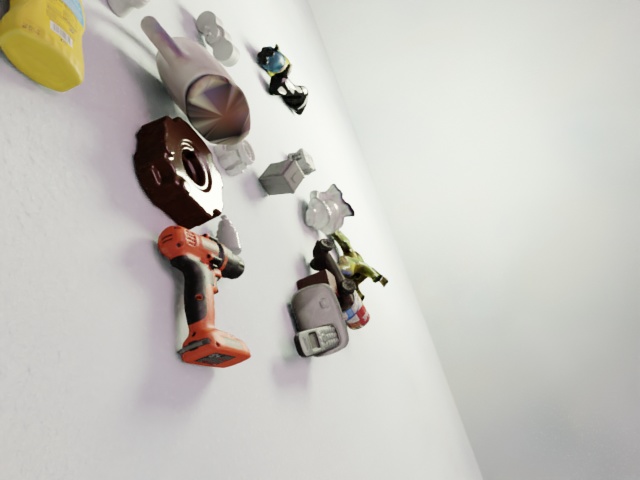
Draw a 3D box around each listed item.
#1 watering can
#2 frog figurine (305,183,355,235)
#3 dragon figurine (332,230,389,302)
[{"bbox_3d":[-0.196,-0.254,0.934,0.228,0.104,0.342,52,1,31],"label":"watering can"},{"bbox_3d":[0.004,-0.074,1.472,0.162,0.123,0.135,-38,120,-38],"label":"frog figurine"},{"bbox_3d":[0.079,0.053,1.558,0.247,0.122,0.404,56,6,28],"label":"dragon figurine"}]
